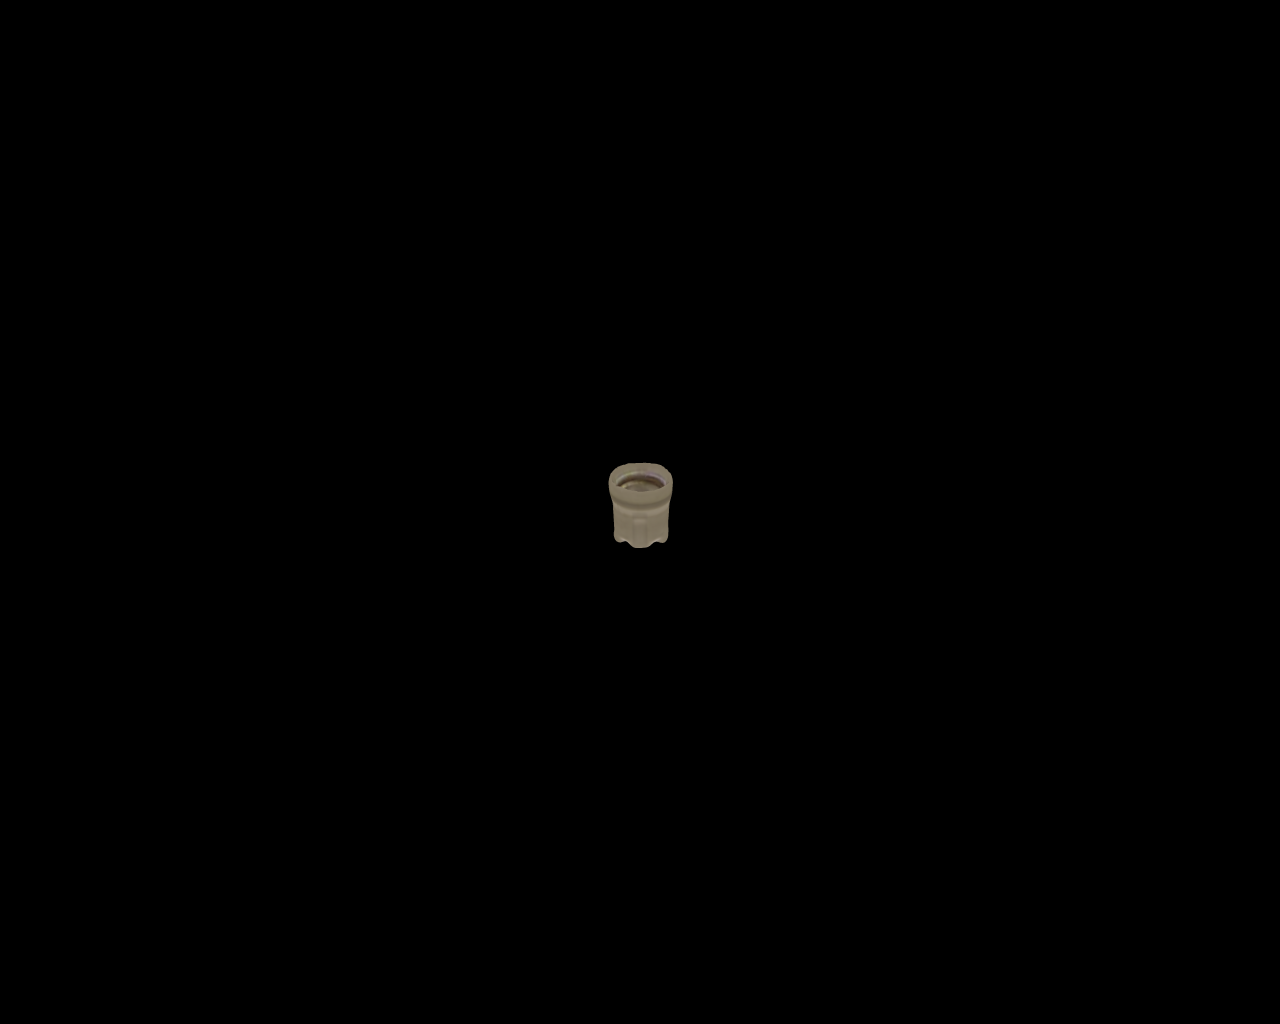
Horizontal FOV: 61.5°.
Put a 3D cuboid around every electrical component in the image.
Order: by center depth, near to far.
[{"bbox_3d":[0.001,-0.003,0.650,0.040,0.046,0.040,0,32,0],"label":"electrical component"}]
